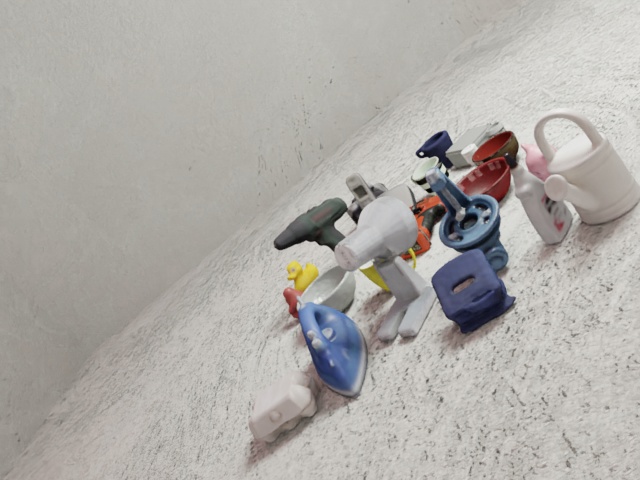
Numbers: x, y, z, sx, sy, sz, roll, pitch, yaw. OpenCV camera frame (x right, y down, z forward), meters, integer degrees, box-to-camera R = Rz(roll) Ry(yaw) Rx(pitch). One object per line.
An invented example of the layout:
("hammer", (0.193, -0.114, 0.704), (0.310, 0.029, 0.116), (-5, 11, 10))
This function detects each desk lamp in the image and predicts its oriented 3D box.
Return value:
("desk lamp", (0.130, 0.047, 1.101), (0.117, 0.214, 0.203), (-25, 22, 47))

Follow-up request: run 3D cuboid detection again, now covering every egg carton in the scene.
("egg carton", (-0.071, 0.322, 1.107), (0.150, 0.069, 0.107), (-38, 15, 14))

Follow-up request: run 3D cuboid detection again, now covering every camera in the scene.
("camera", (0.155, -0.110, 1.709), (0.143, 0.101, 0.136), (-42, 15, -4))

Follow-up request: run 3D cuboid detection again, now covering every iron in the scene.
("iron", (0.009, 0.197, 1.121), (0.118, 0.141, 0.258), (-41, 15, 3))

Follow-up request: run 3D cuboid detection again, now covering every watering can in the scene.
("watering can", (0.413, -0.123, 0.908), (0.100, 0.194, 0.173), (-30, 19, 36))

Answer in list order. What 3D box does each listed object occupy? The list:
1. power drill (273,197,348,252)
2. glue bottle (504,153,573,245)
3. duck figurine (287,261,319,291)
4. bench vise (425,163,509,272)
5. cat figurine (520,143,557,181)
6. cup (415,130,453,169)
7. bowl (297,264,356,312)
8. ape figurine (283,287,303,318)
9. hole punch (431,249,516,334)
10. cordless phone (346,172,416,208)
("power drill", (0.014, 0.005, 1.523), (0.230, 0.208, 0.075), (-48, 16, -23))
("glue bottle", (0.358, -0.078, 0.961), (0.037, 0.173, 0.078), (-22, 24, 51))
("duck figurine", (-0.059, 0.097, 1.686), (0.077, 0.086, 0.105), (-25, 22, 47))
("bench vise", (0.252, -0.054, 1.069), (0.121, 0.220, 0.207), (-41, 15, 0))
("cat figurine", (0.428, -0.151, 1.103), (0.067, 0.118, 0.128), (-35, 16, 22))
("cup", (0.339, -0.246, 1.643), (0.117, 0.095, 0.092), (-28, 20, 40))
("bowl", (0.029, 0.136, 1.378), (0.167, 0.075, 0.167), (-38, 15, 13))
("ape figurine", (-0.061, 0.159, 1.503), (0.078, 0.092, 0.076), (-48, 16, -22))
("hole punch", (0.248, 0.082, 0.944), (0.108, 0.091, 0.101), (-36, 16, 19))
("cordless phone", (0.164, -0.119, 1.546), (0.147, 0.185, 0.094), (-32, 18, 31))
